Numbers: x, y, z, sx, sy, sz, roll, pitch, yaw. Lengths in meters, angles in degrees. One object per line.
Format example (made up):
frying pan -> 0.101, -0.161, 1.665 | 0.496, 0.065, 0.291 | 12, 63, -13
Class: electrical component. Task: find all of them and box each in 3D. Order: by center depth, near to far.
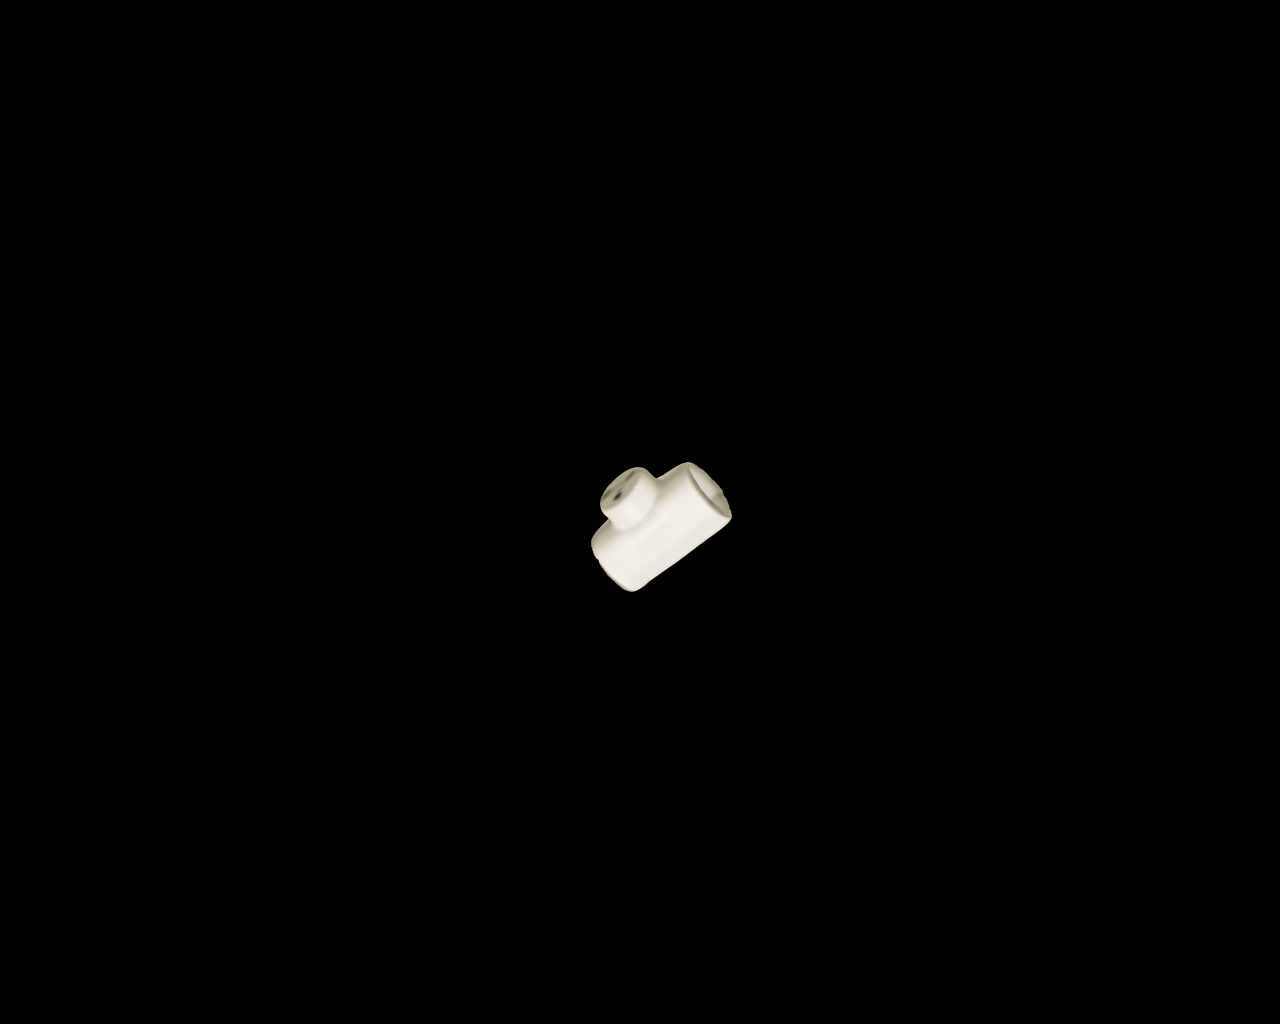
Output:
electrical component -> 0.001, -0.003, 0.650 | 0.077, 0.079, 0.043 | -38, 22, 18
